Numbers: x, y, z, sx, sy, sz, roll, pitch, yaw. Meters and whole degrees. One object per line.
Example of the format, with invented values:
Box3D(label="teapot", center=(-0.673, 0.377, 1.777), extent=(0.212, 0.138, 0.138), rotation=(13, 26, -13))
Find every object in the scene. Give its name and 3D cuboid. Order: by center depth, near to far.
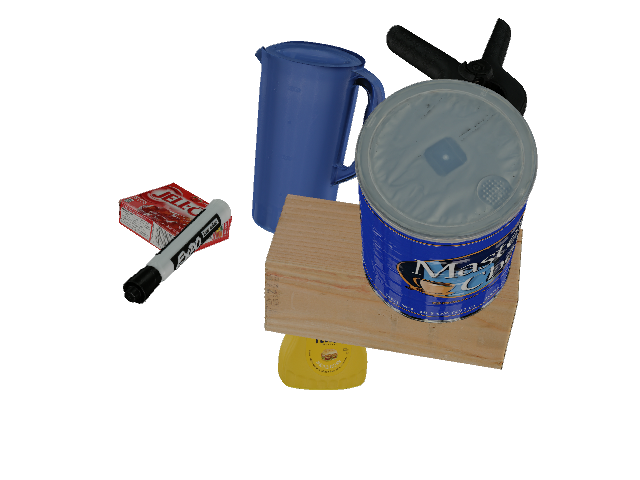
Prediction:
Box3D(label="coffee can", center=(0.075, -0.020, 0.663), extent=(0.103, 0.103, 0.140), rotation=(0, -24, 4))
Box3D(label="marker", center=(-0.102, 0.007, 0.765), extent=(0.020, 0.020, 0.121), rotation=(0, 31, 32))
Box3D(label="wood block", center=(0.062, 0.035, 0.918), extent=(0.206, 0.090, 0.090), rotation=(9, 44, 6))
Box3D(label="clamp", center=(0.125, -0.145, 0.955), extent=(0.120, 0.039, 0.171), rotation=(-4, 44, -2))
Box3D(label="gelatin box", center=(-0.145, -0.022, 1.060), extent=(0.089, 0.030, 0.073), rotation=(30, 35, 31))
Box3D(label="mustard bottle", center=(0.008, 0.064, 1.154), extent=(0.096, 0.192, 0.058), rotation=(2, 14, -12))
Box3D(label="pitcher", center=(-0.014, -0.129, 1.384), extent=(0.144, 0.243, 0.149), rotation=(0, 23, -18))
